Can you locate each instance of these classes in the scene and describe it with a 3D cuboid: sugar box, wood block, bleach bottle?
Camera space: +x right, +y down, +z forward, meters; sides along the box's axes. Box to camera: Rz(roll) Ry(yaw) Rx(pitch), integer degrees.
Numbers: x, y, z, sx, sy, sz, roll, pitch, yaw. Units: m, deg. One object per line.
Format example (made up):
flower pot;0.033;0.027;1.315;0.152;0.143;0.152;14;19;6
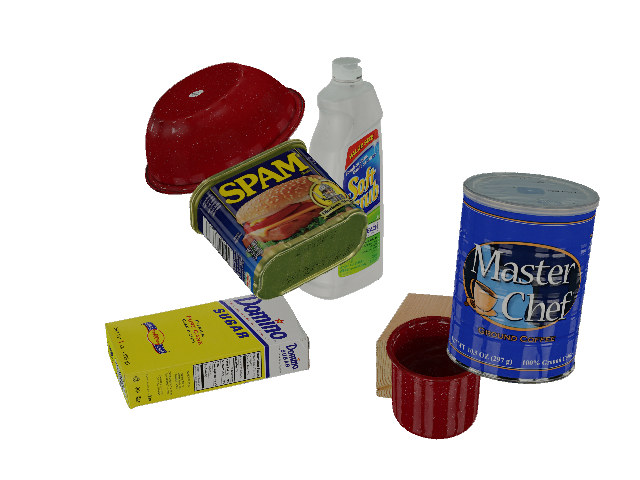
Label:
sugar box;-0.107;0.100;1.012;0.176;0.048;0.093;-13;33;-16
wood block;0.151;0.155;1.587;0.091;0.090;0.205;4;18;16
bleach bottle;0.022;-0.069;1.145;0.102;0.251;0.068;-21;31;-38

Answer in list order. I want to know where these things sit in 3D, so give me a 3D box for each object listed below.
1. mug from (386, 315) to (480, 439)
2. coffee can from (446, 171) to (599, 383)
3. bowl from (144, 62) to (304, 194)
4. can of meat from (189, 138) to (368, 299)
mug;0.117;0.125;1.005;0.117;0.081;0.093;-30;43;-35
coffee can;0.156;0.027;0.833;0.103;0.140;0.103;3;17;-1
bowl;-0.098;-0.111;0.957;0.162;0.055;0.162;-20;32;13
can of meat;-0.028;-0.014;0.762;0.102;0.057;0.084;-27;57;-25
